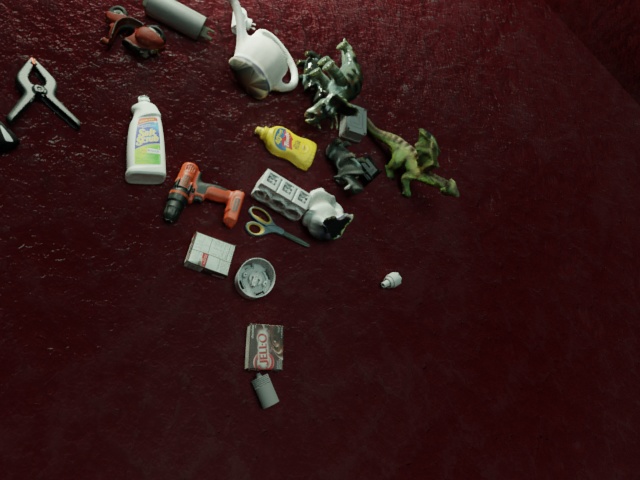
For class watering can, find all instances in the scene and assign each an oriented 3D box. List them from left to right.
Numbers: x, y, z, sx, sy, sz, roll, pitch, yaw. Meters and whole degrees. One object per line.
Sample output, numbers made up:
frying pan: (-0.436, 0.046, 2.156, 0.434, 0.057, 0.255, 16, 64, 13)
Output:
watering can: (-0.208, -0.586, 1.599, 0.344, 0.103, 0.229, 45, 53, -21)

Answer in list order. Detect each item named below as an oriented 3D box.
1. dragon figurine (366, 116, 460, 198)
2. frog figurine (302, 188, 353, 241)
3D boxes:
dragon figurine: (0.303, -0.288, 1.678, 0.124, 0.239, 0.410, -38, 91, -30)
frog figurine: (0.005, -0.076, 1.516, 0.138, 0.120, 0.162, -24, 45, -26)
